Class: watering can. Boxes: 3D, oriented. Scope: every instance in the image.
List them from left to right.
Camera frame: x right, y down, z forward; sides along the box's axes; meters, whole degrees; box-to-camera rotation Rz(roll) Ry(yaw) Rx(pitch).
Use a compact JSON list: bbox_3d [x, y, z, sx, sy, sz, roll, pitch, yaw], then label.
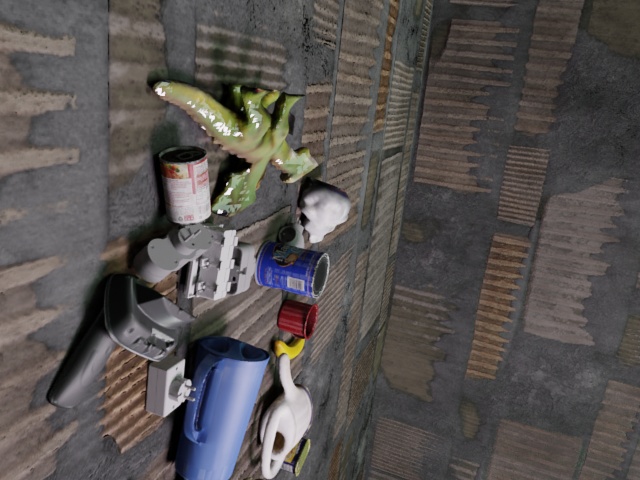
[{"bbox_3d":[-0.085,0.441,1.353,0.225,0.104,0.346,-8,109,-72],"label":"watering can"}]

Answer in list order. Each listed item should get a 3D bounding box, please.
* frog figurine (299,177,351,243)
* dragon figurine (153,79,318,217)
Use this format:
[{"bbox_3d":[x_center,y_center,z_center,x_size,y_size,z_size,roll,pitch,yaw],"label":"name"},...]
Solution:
[{"bbox_3d":[0.004,-0.066,1.320,0.136,0.123,0.159,18,93,-39],"label":"frog figurine"},{"bbox_3d":[-0.134,-0.149,0.891,0.413,0.123,0.239,-15,122,-52],"label":"dragon figurine"}]
